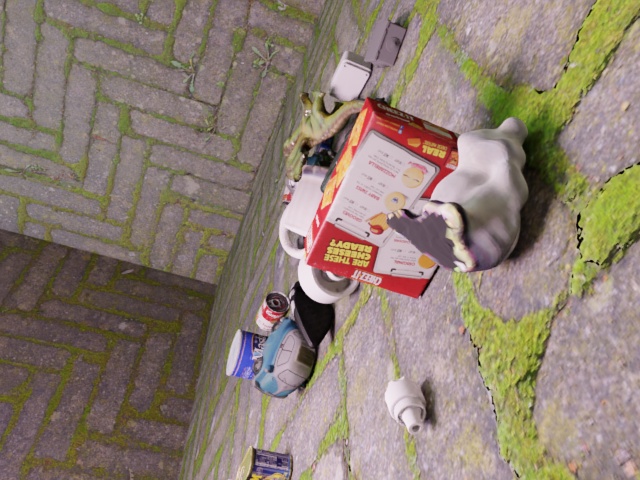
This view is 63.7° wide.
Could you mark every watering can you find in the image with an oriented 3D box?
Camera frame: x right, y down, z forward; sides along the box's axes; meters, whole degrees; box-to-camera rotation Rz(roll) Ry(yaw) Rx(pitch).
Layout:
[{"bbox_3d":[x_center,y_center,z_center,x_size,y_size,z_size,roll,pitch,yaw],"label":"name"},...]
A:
[{"bbox_3d":[0.003,-0.058,1.149,0.349,0.103,0.225,17,87,61],"label":"watering can"}]

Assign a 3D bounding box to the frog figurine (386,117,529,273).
[{"bbox_3d":[0.169,-0.046,0.542,0.161,0.123,0.135,-40,-7,-21],"label":"frog figurine"}]

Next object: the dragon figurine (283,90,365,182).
[{"bbox_3d":[-0.009,-0.254,1.307,0.242,0.121,0.414,-67,22,6],"label":"dragon figurine"}]
